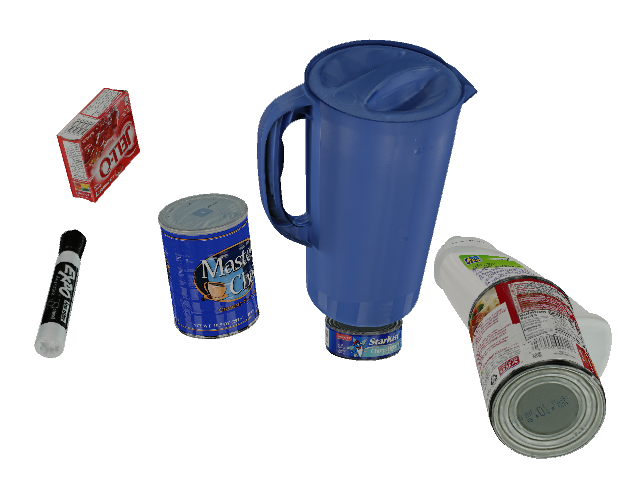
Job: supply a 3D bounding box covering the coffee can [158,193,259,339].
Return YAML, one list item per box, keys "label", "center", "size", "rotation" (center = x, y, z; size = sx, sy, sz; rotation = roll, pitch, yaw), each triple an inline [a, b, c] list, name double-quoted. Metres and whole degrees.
- label: "coffee can"
  center: [-0.129, 0.029, 1.246]
  size: [0.103, 0.140, 0.103]
  rotation: [-4, 25, 2]

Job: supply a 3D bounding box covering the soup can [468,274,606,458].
- label: "soup can"
  center: [0.129, 0.074, 0.644]
  size: [0.068, 0.068, 0.102]
  rotation: [0, 26, 1]

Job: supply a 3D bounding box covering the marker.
- label: "marker"
  center: [-0.179, 0.033, 0.741]
  size: [0.020, 0.020, 0.121]
  rotation: [0, 38, -3]

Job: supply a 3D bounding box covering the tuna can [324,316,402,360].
- label: "tuna can"
  center: [0.047, 0.103, 1.177]
  size: [0.086, 0.034, 0.086]
  rotation: [0, 15, 0]

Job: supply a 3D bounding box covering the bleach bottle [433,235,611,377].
- label: "bleach bottle"
  center: [0.175, 0.052, 1.012]
  size: [0.102, 0.068, 0.251]
  rotation: [3, 20, -12]

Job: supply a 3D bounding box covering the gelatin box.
- label: "gelatin box"
  center: [-0.210, -0.092, 1.021]
  size: [0.030, 0.073, 0.089]
  rotation: [13, 43, 19]

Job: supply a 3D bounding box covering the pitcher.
- label: "pitcher"
  center: [0.036, -0.042, 0.938]
  size: [0.149, 0.243, 0.144]
  rotation: [19, 40, 17]
